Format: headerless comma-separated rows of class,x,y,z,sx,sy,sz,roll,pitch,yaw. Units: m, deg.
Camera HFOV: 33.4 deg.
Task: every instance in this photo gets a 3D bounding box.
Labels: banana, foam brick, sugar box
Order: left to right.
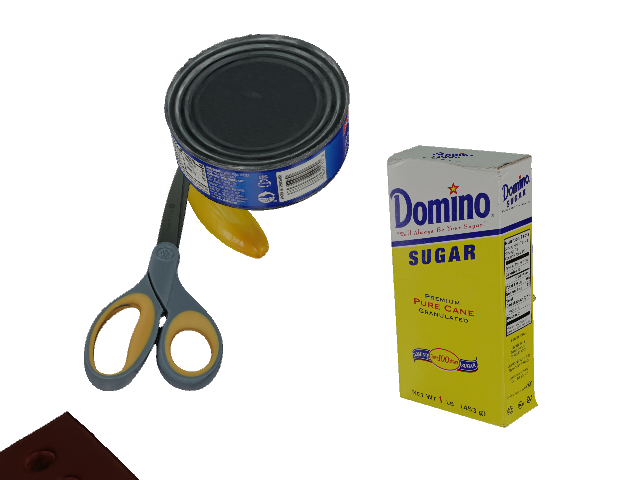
foam brick,-0.111,0.127,0.483,0.052,0.051,0.078,-31,44,-32
banana,-0.082,-0.047,0.895,0.069,0.037,0.198,3,31,-9
sugar box,0.094,0.028,0.715,0.094,0.176,0.048,9,23,42

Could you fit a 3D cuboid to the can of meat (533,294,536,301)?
can of meat,0.189,0.088,1.191,0.057,0.084,0.102,4,14,-20

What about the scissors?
scissors,-0.090,0.024,0.723,0.096,0.201,0.016,20,-40,7

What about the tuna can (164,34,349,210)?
tuna can,-0.028,-0.056,0.503,0.086,0.086,0.034,0,-37,3
